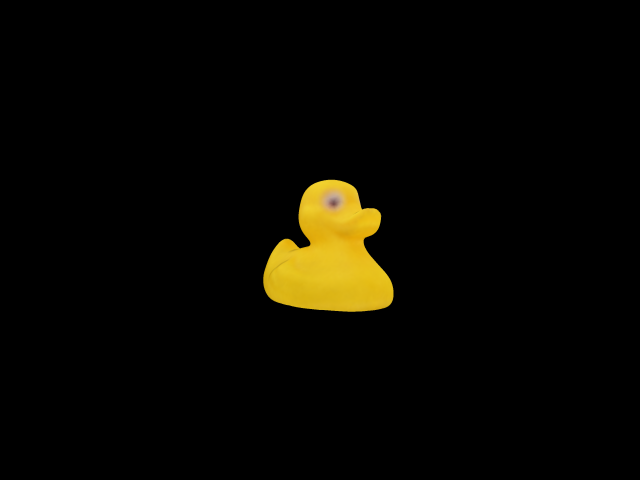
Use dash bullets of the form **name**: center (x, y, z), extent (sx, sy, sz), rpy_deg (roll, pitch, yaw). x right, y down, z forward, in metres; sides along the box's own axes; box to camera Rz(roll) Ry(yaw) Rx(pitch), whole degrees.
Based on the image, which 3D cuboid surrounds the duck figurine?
- **duck figurine**: center (0.004, 0.001, 0.400), extent (0.078, 0.086, 0.104), rpy_deg (-2, 3, -43)
